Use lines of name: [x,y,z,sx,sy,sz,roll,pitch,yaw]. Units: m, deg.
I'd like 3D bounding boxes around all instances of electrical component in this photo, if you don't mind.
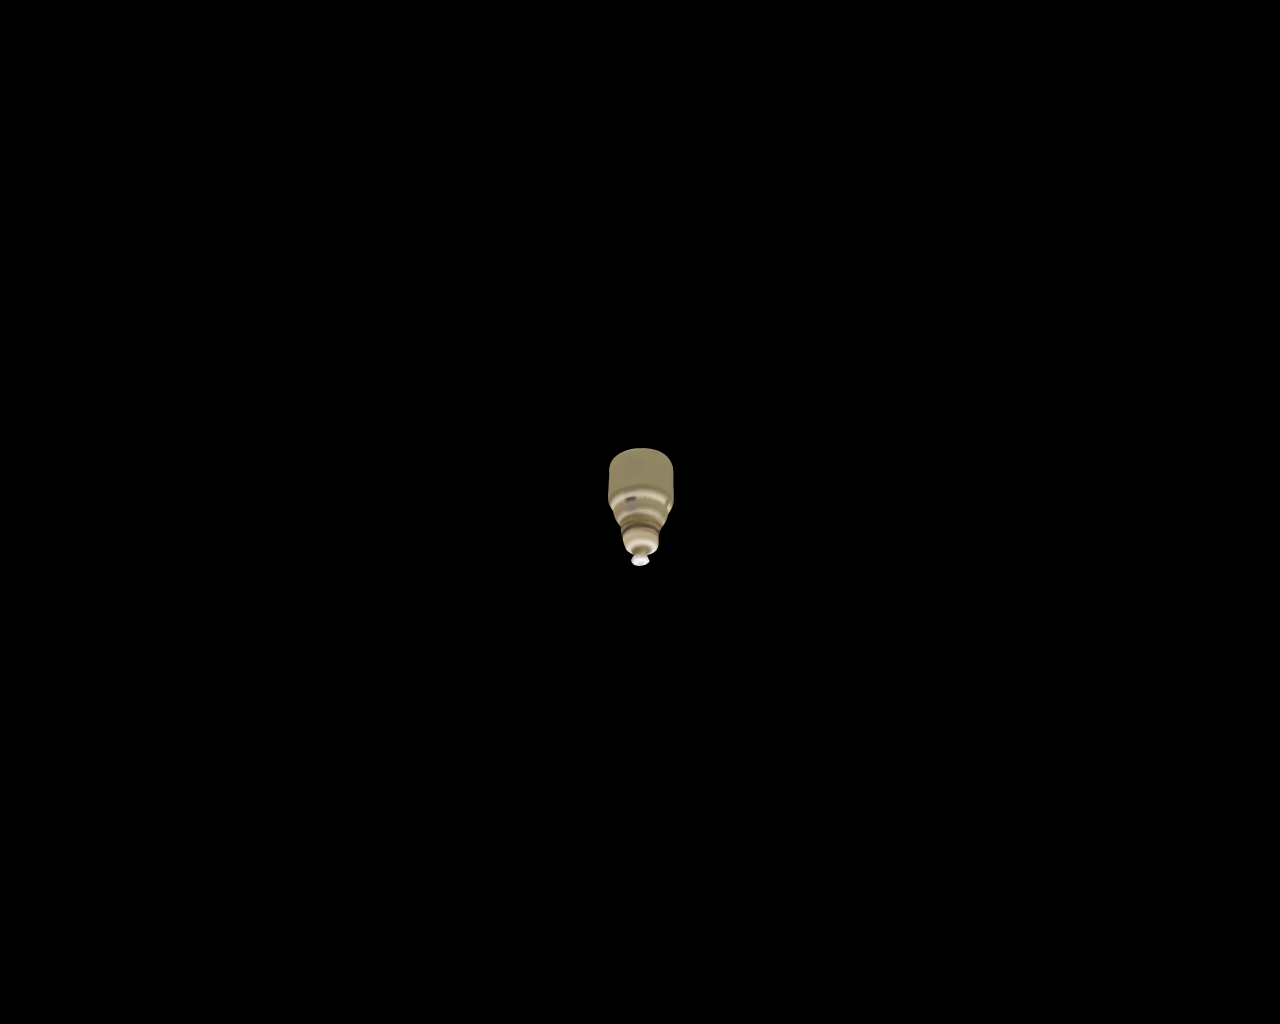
electrical component: [0.001,-0.003,0.650,0.040,0.078,0.040,0,-32,0]
